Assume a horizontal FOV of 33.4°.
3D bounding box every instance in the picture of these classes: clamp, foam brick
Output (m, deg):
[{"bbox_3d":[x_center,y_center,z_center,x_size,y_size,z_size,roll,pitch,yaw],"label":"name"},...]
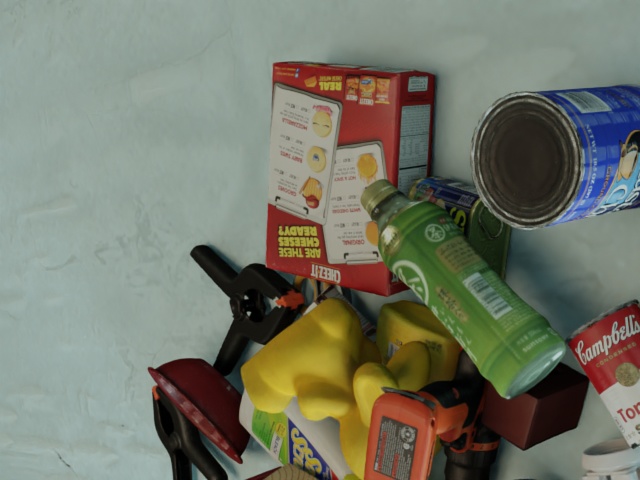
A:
[{"bbox_3d":[-0.089,0.068,1.249,0.210,0.036,0.164,-24,80,55],"label":"clamp"},{"bbox_3d":[0.187,0.140,0.932,0.053,0.078,0.051,29,120,41],"label":"foam brick"},{"bbox_3d":[-0.182,0.273,1.399,0.120,0.039,0.171,-50,56,35],"label":"clamp"}]

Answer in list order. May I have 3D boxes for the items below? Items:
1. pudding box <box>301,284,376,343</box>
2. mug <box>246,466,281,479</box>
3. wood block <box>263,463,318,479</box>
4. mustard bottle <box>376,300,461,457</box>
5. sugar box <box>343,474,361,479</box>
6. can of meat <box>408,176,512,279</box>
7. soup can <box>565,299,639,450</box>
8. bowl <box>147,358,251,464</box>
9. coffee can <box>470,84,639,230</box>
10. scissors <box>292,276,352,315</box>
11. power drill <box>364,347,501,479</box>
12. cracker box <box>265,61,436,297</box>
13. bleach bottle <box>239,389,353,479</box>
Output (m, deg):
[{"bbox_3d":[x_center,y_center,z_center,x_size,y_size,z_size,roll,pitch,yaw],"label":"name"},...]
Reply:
[{"bbox_3d":[0.010,0.117,1.136,0.090,0.039,0.114,44,133,10],"label":"pudding box"},{"bbox_3d":[-0.049,0.316,1.226,0.093,0.081,0.117,21,113,44],"label":"mug"},{"bbox_3d":[-0.016,0.358,1.143,0.091,0.090,0.206,16,128,50],"label":"wood block"},{"bbox_3d":[0.087,0.163,1.061,0.096,0.058,0.192,28,118,43],"label":"mustard bottle"},{"bbox_3d":[0.080,0.314,1.053,0.093,0.048,0.176,-2,120,29],"label":"sugar box"},{"bbox_3d":[0.125,-0.003,0.988,0.084,0.057,0.102,23,114,46],"label":"can of meat"},{"bbox_3d":[0.253,0.108,0.859,0.069,0.068,0.102,-46,64,42],"label":"soup can"},{"bbox_3d":[-0.132,0.193,1.281,0.162,0.055,0.162,42,164,15],"label":"bowl"},{"bbox_3d":[0.200,-0.067,0.828,0.103,0.140,0.103,12,107,46],"label":"coffee can"},{"bbox_3d":[-0.008,0.001,1.166,0.096,0.016,0.202,-13,88,48],"label":"scissors"},{"bbox_3d":[0.108,0.180,0.948,0.057,0.187,0.184,13,105,30],"label":"power drill"},{"bbox_3d":[0.028,-0.066,1.062,0.164,0.071,0.214,12,106,40],"label":"cracker box"},{"bbox_3d":[0.014,0.239,1.156,0.251,0.067,0.103,41,131,33],"label":"bleach bottle"}]
